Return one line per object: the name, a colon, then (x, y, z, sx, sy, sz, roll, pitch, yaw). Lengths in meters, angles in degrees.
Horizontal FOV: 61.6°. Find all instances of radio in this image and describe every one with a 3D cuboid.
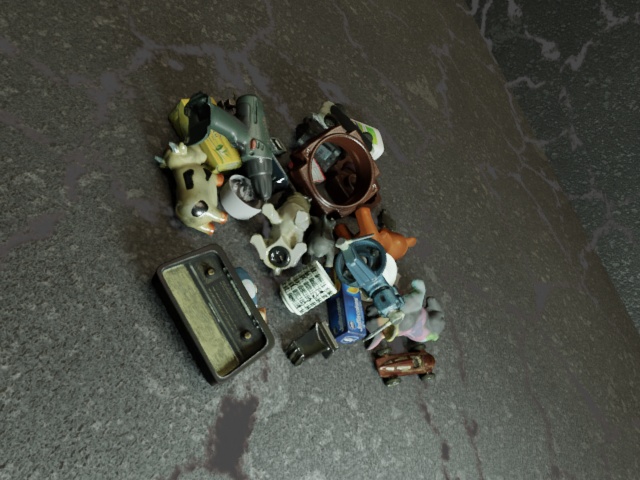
radio: (-0.188, 0.129, 0.957, 0.131, 0.073, 0.229, -28, 85, -31)

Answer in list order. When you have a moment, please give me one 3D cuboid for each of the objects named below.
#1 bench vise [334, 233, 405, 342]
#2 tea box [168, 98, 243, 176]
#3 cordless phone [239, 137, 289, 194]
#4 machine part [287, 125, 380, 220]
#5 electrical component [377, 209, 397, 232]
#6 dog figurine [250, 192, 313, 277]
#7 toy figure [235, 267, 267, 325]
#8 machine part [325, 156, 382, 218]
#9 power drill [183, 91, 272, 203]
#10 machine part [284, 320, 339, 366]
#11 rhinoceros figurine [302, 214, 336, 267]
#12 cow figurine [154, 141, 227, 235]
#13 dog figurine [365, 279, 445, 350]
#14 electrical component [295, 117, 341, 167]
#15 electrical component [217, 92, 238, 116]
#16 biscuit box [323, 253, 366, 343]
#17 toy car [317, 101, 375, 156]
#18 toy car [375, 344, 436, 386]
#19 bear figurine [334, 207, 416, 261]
bench vise: (0.097, 0.074, 1.151, 0.240, 0.129, 0.224, 48, 22, -53)
tea box: (-0.246, -0.224, 1.183, 0.098, 0.068, 0.169, -26, 82, -51)
cordless phone: (-0.112, -0.187, 1.294, 0.146, 0.089, 0.184, 56, 24, 1)
machine part: (0.037, -0.166, 1.335, 0.201, 0.087, 0.200, -38, 106, -23)
electrical component: (0.194, -0.046, 1.540, 0.063, 0.021, 0.094, 31, 44, -27)
dog figurine: (-0.070, -0.018, 1.211, 0.121, 0.172, 0.190, 23, 12, 4)
toy figure: (-0.143, 0.130, 1.047, 0.064, 0.058, 0.154, -23, 80, -12)
machine part: (0.091, -0.146, 1.481, 0.179, 0.056, 0.179, 25, 49, -32)
power drill: (-0.177, -0.205, 1.109, 0.207, 0.086, 0.232, 10, 72, -46)
machine part: (-0.014, 0.219, 1.126, 0.139, 0.039, 0.084, -13, 78, -51)
rhinoceros figurine: (-0.003, -0.004, 1.232, 0.073, 0.112, 0.190, 4, 14, -1)
cow figurine: (-0.262, -0.117, 1.083, 0.127, 0.085, 0.195, 18, 52, -44)
dog figurine: (0.199, 0.207, 1.302, 0.191, 0.108, 0.219, 54, 43, -6)
electrical component: (-0.006, -0.260, 1.432, 0.115, 0.058, 0.134, 33, 23, -24)
electrical component: (-0.214, -0.291, 1.238, 0.045, 0.102, 0.078, -16, 80, -42)
biscuit box: (0.055, 0.134, 1.238, 0.059, 0.063, 0.203, 18, 51, -36)
toy car: (0.077, -0.304, 1.502, 0.201, 0.056, 0.073, 42, 47, -18)
toy car: (0.210, 0.296, 1.288, 0.202, 0.053, 0.089, 9, 61, -44)
bear figurine: (0.150, -0.007, 1.392, 0.196, 0.120, 0.132, -7, 65, -49)
